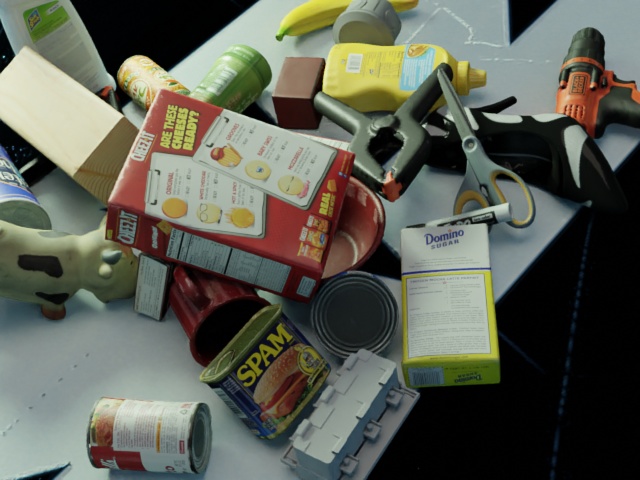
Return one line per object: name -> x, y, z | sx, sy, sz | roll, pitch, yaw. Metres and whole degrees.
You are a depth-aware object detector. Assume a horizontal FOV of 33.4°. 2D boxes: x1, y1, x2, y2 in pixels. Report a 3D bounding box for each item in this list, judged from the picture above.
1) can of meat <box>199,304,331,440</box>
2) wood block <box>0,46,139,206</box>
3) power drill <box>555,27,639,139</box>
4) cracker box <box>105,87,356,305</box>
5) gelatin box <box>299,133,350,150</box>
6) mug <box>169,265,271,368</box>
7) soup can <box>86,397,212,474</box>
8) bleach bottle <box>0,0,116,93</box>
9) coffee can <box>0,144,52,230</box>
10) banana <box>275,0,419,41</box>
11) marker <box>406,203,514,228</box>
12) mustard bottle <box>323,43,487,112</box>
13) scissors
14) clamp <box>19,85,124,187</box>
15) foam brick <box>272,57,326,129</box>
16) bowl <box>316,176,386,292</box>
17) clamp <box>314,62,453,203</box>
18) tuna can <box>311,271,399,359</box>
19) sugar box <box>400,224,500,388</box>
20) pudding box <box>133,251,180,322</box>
can of meat -> -0.049, 0.126, 1.010 | 0.102, 0.084, 0.058 | -48, 14, -27
wood block -> -0.288, -0.130, 1.230 | 0.206, 0.090, 0.090 | 36, 84, 35
power drill -> 0.366, -0.173, 1.217 | 0.188, 0.057, 0.184 | 5, 54, 19
cracker box -> -0.086, -0.044, 1.063 | 0.213, 0.072, 0.164 | 18, 51, -3
gelatin box -> -0.009, -0.085, 1.232 | 0.089, 0.030, 0.073 | 13, 52, 22
mug -> -0.108, 0.064, 1.068 | 0.093, 0.117, 0.082 | -43, 46, 5
soup can -> -0.158, 0.183, 1.000 | 0.102, 0.068, 0.068 | 1, 49, 11
bleach bottle -> -0.333, -0.264, 1.306 | 0.068, 0.251, 0.102 | 29, 60, 31
coffee can -> -0.381, -0.041, 1.219 | 0.102, 0.103, 0.140 | -30, 50, -15
banana -> 0.029, -0.299, 1.408 | 0.197, 0.037, 0.070 | -18, 45, -7
marker -> 0.144, -0.017, 1.126 | 0.121, 0.020, 0.020 | -13, 45, 24
mustard bottle -> 0.104, -0.195, 1.287 | 0.192, 0.058, 0.096 | 2, 51, 13
scissors -> 0.153, -0.083, 1.151 | 0.096, 0.016, 0.202 | -41, 68, 14
clamp -> -0.300, -0.121, 1.319 | 0.120, 0.039, 0.171 | 4, 50, 10
foam brick -> -0.022, -0.179, 1.303 | 0.051, 0.053, 0.078 | 4, 49, 14
bowl -> -0.007, 0.001, 1.138 | 0.162, 0.055, 0.162 | -6, 48, 6
clamp -> 0.064, -0.118, 1.179 | 0.165, 0.036, 0.210 | -8, 42, 16
tuna can -> 0.034, 0.073, 1.049 | 0.086, 0.086, 0.034 | -11, 4, 2
sugar box -> 0.128, 0.063, 1.065 | 0.093, 0.048, 0.176 | -3, 45, 8
pudding box -> -0.159, 0.018, 1.115 | 0.039, 0.114, 0.090 | 20, 54, 3
